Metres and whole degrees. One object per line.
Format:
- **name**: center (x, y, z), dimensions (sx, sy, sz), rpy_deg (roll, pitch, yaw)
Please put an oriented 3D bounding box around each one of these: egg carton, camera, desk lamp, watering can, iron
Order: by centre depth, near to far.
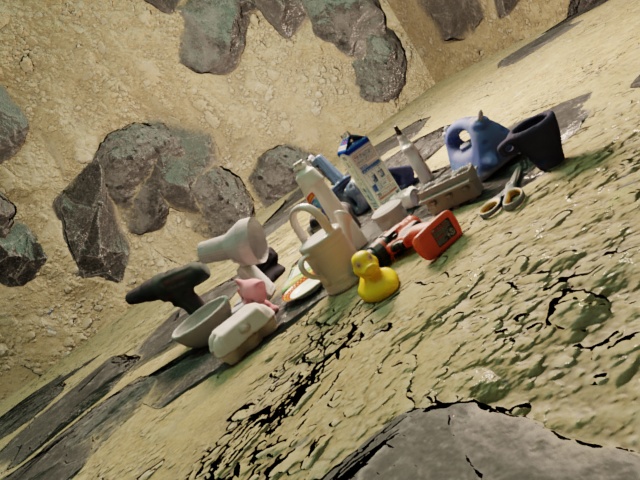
- **watering can**: center (0.009, 0.005, 1.180), dimensions (0.100, 0.194, 0.173), rpy_deg (-28, 13, 29)
- **egg carton**: center (-0.162, 0.194, 1.202), dimensions (0.150, 0.069, 0.107), rpy_deg (-39, 12, -20)
- **iron**: center (0.338, -0.217, 1.303), dimensions (0.119, 0.141, 0.258), rpy_deg (-37, 12, -12)
- **desk lamp**: center (-0.203, 0.068, 1.464), dimensions (0.203, 0.214, 0.118), rpy_deg (-30, 13, 20)
- **camera**: center (0.045, -0.063, 1.590), dimensions (0.142, 0.101, 0.137), rpy_deg (-22, 17, 45)

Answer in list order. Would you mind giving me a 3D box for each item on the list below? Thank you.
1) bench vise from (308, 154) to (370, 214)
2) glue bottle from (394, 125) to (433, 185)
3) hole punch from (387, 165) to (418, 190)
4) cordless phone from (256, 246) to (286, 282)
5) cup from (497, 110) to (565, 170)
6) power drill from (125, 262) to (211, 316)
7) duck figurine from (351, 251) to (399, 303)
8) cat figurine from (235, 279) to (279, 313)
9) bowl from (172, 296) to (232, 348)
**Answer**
- **bench vise**: center (0.064, -0.180, 1.714), dimensions (0.206, 0.220, 0.122), rpy_deg (-23, 16, 44)
- **glue bottle**: center (0.246, -0.233, 1.541), dimensions (0.037, 0.173, 0.078), rpy_deg (-31, 12, 16)
- **hole punch**: center (0.210, -0.181, 1.636), dimensions (0.101, 0.091, 0.108), rpy_deg (-40, 13, -25)
- **cordless phone**: center (-0.198, 0.047, 1.604), dimensions (0.094, 0.185, 0.148), rpy_deg (-25, 15, 37)
- **cup**: center (0.398, -0.170, 1.062), dimensions (0.117, 0.095, 0.091), rpy_deg (-33, 12, 7)
- **power drill**: center (-0.370, 0.170, 1.526), dimensions (0.229, 0.208, 0.075), rpy_deg (-34, 12, 2)
- **duck figurine**: center (0.088, 0.057, 1.022), dimensions (0.077, 0.086, 0.104), rpy_deg (-35, 12, -5)
- **cat figurine**: center (-0.156, 0.131, 1.319), dimensions (0.067, 0.118, 0.127), rpy_deg (-40, 13, -25)
- **bowl**: center (-0.278, 0.216, 1.421), dimensions (0.167, 0.075, 0.167), rpy_deg (-33, 12, 8)
